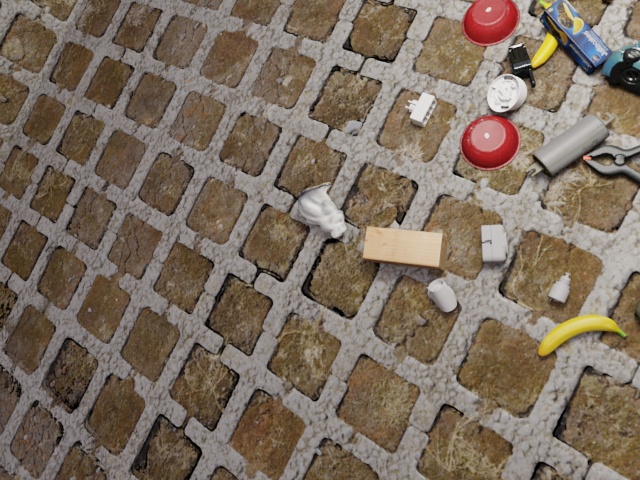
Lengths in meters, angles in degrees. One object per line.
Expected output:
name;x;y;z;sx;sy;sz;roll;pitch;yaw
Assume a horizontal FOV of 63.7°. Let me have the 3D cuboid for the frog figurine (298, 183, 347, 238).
frog figurine;0.005;-0.076;1.504;0.135;0.123;0.161;-28;75;51
